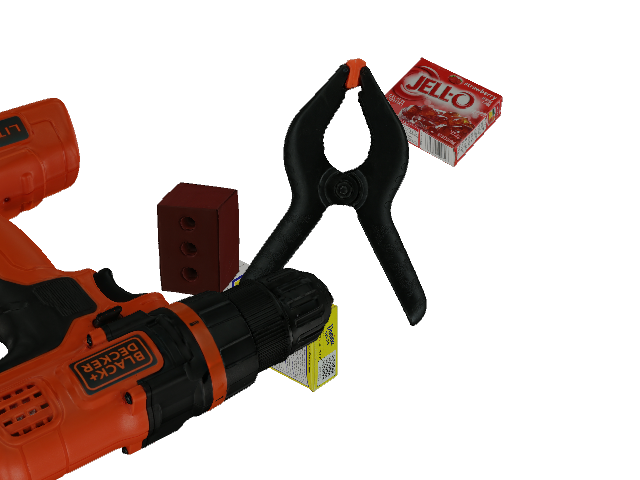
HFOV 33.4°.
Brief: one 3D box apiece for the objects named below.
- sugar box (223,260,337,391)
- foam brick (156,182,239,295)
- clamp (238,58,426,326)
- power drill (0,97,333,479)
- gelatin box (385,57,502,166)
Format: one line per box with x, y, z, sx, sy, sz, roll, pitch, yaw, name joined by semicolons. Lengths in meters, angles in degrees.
-0.060;0.083;1.138;0.176;0.093;0.048;26;39;36;sugar box
-0.099;-0.001;0.874;0.053;0.078;0.051;6;23;15;foam brick
0.004;-0.027;0.676;0.120;0.171;0.039;-4;3;-7;clamp
-0.111;0.013;0.512;0.184;0.057;0.188;-23;56;-31;power drill
0.104;-0.115;0.944;0.089;0.073;0.030;32;-26;25;gelatin box
